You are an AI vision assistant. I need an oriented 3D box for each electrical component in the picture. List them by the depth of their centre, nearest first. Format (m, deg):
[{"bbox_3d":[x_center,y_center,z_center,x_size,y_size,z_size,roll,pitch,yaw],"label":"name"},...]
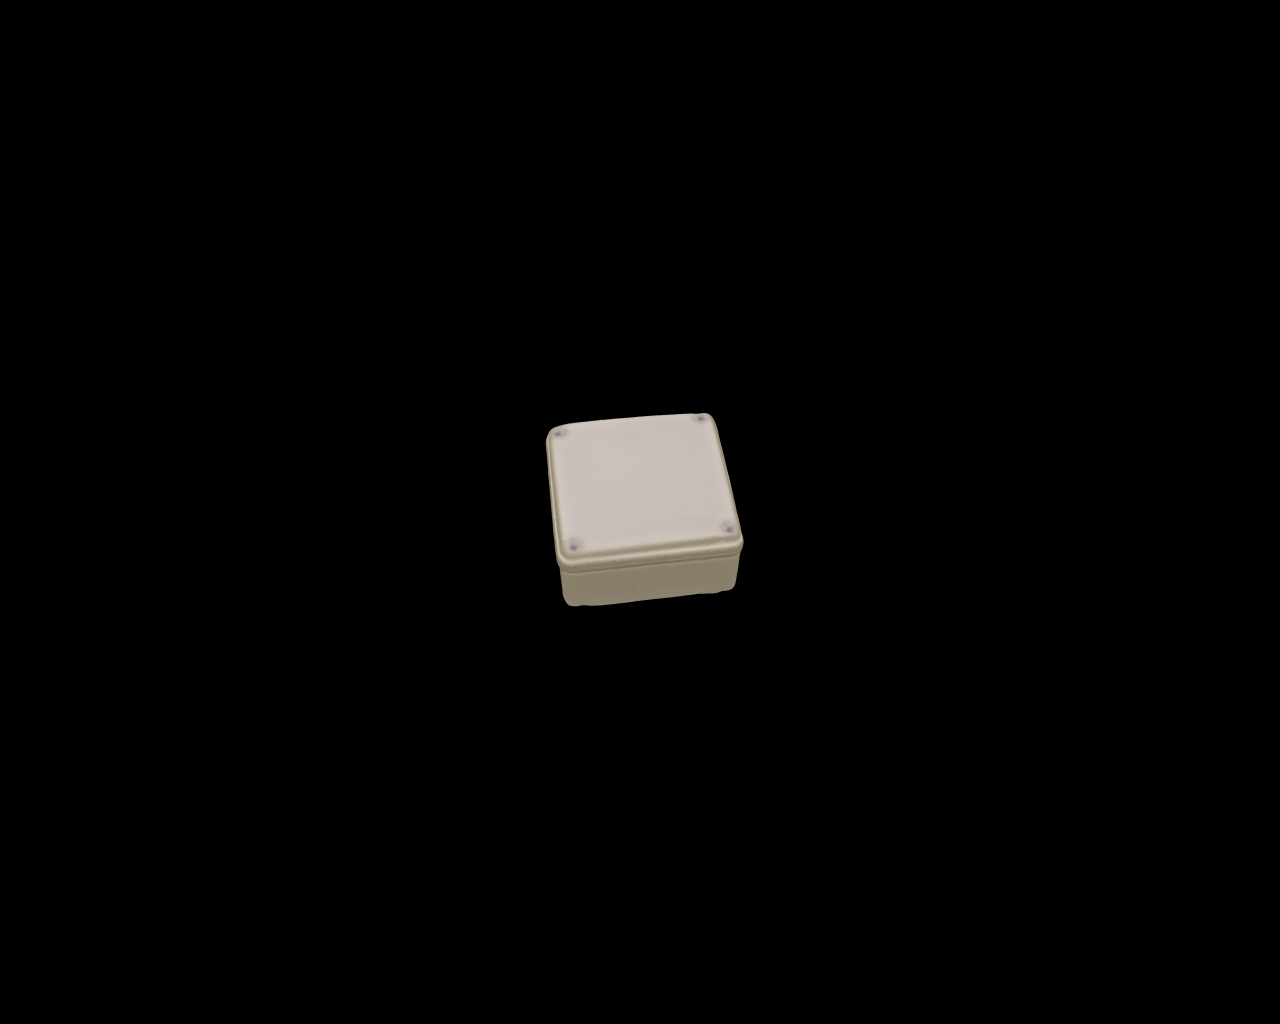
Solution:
[{"bbox_3d":[0.001,-0.003,0.650,0.109,0.109,0.056,-5,-39,-4],"label":"electrical component"}]
